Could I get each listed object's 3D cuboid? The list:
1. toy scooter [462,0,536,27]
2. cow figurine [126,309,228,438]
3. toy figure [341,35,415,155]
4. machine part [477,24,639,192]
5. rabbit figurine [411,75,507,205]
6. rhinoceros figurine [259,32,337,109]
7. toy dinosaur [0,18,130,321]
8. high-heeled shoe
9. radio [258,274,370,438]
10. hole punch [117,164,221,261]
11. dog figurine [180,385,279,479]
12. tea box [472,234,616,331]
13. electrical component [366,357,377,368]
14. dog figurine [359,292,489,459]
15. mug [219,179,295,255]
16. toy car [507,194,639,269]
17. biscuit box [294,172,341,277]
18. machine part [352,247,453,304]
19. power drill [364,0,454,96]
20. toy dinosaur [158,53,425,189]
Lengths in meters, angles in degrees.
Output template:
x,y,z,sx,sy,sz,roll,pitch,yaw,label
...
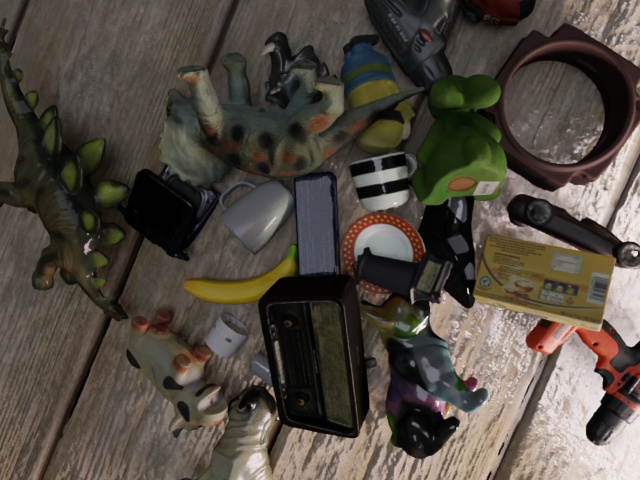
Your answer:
x,y,z,sx,sy,sz,roll,pitch,yaw,label
0.235,-0.396,0.794,0.135,0.075,0.183,-11,87,6,toy scooter
-0.220,0.212,0.824,0.195,0.085,0.127,37,119,19,cow figurine
0.074,-0.213,0.800,0.089,0.082,0.180,-16,82,-8,toy figure
0.343,-0.188,0.780,0.201,0.087,0.201,35,95,4,machine part
0.175,-0.151,0.711,0.121,0.159,0.170,-8,66,7,rabbit figurine
-0.028,-0.225,0.824,0.112,0.073,0.190,-17,93,19,rhinoceros figurine
-0.403,-0.087,0.816,0.199,0.105,0.471,-26,96,22,toy dinosaur
0.215,-0.032,0.816,0.145,0.086,0.248,-32,107,-25,high-heeled shoe
-0.006,0.165,0.777,0.131,0.073,0.229,0,110,21,radio
-0.232,-0.053,0.844,0.142,0.092,0.115,34,121,2,hole punch
-0.097,0.341,0.827,0.172,0.121,0.190,44,75,-29,dog figurine
0.313,0.059,0.758,0.170,0.068,0.098,14,80,29,tea box
0.039,0.189,0.842,0.094,0.021,0.063,-19,88,6,electrical component
0.124,0.184,0.796,0.219,0.108,0.191,43,97,8,dog figurine
-0.097,-0.049,0.832,0.107,0.080,0.110,-41,67,-5,mug
0.369,-0.012,0.776,0.202,0.089,0.053,25,88,4,toy car
-0.002,-0.002,0.826,0.063,0.059,0.202,-2,91,6,biscuit box
0.117,0.048,0.781,0.139,0.039,0.084,9,61,26,machine part
0.184,-0.323,0.766,0.232,0.086,0.207,50,135,9,power drill
-0.071,-0.151,0.758,0.405,0.131,0.192,13,128,14,toy dinosaur
